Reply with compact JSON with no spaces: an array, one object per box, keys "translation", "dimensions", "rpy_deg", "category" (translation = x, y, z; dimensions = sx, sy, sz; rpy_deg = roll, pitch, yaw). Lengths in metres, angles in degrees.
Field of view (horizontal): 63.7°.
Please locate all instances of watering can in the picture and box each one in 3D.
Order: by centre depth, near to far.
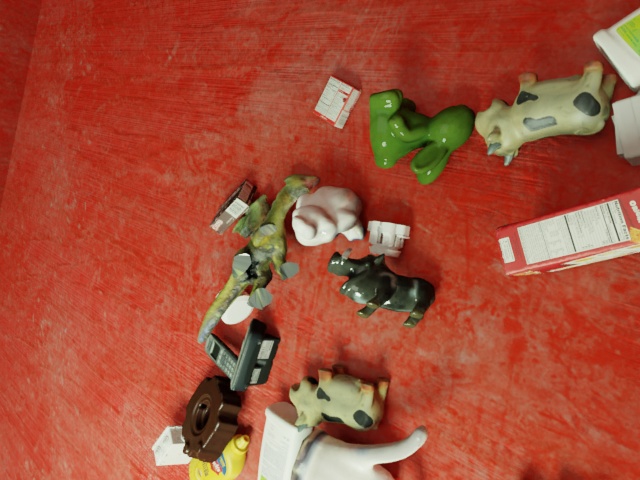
[{"translation":[0.060,0.395,0.864],"dimensions":[0.226,0.105,0.341],"rpy_deg":[23,118,27],"category":"watering can"}]

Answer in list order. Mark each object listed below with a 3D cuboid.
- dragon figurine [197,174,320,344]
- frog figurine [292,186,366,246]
[{"translation":[-0.146,0.015,1.111],"dimensions":[0.406,0.121,0.248],"rpy_deg":[-45,28,17],"category":"dragon figurine"},{"translation":[0.003,-0.049,0.967],"dimensions":[0.139,0.159,0.122],"rpy_deg":[32,104,38],"category":"frog figurine"}]
